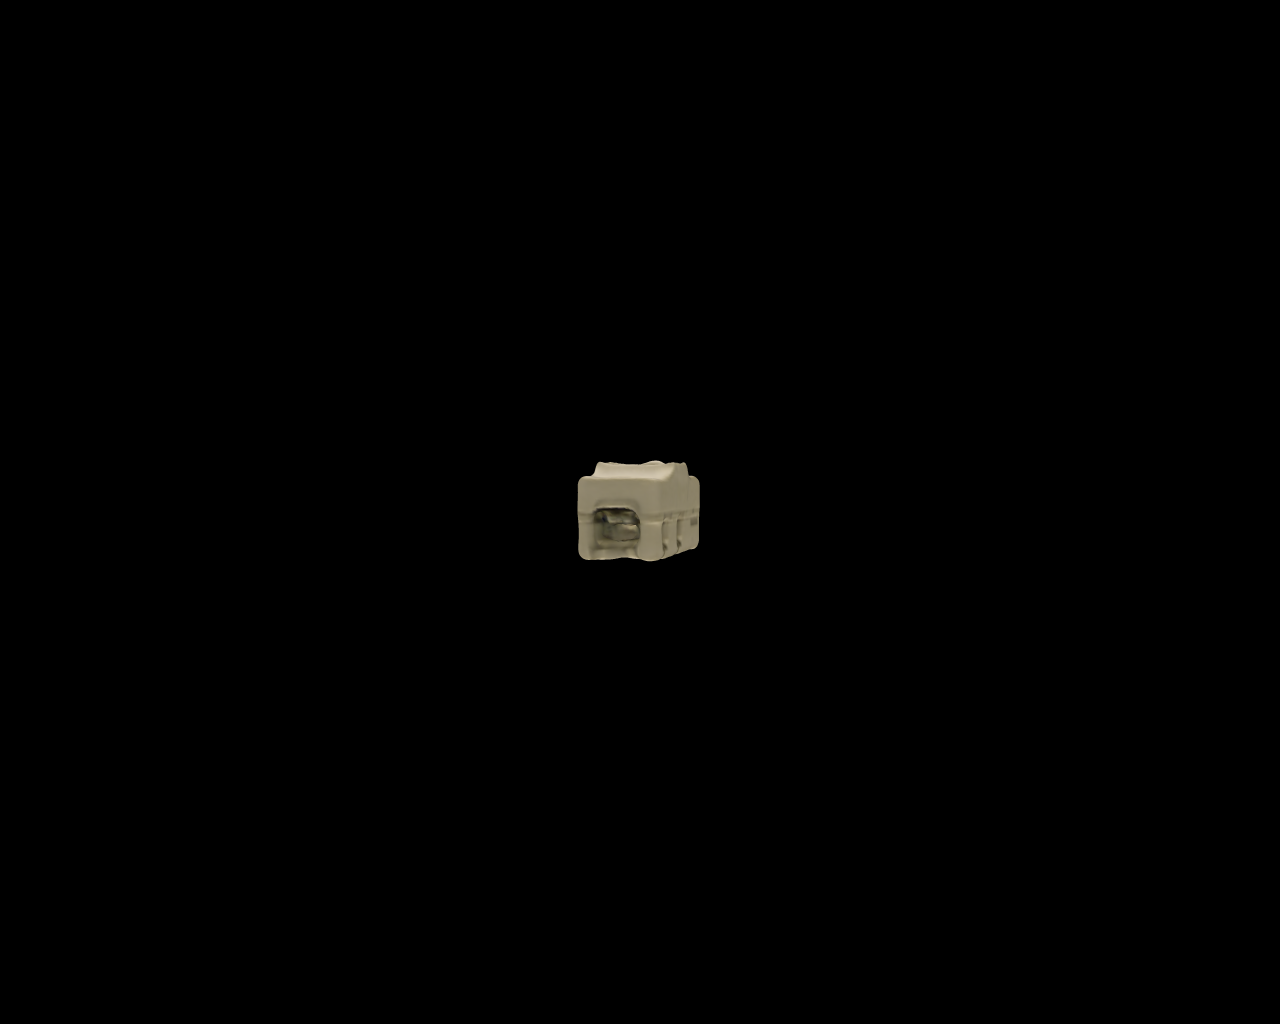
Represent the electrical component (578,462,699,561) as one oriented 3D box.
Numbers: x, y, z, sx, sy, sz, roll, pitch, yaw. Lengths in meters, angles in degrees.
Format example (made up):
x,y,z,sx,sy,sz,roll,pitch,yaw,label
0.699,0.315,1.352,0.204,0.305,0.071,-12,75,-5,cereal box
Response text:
x,y,z,sx,sy,sz,roll,pitch,yaw,label
0.001,-0.003,0.650,0.050,0.055,0.089,1,3,20,electrical component
